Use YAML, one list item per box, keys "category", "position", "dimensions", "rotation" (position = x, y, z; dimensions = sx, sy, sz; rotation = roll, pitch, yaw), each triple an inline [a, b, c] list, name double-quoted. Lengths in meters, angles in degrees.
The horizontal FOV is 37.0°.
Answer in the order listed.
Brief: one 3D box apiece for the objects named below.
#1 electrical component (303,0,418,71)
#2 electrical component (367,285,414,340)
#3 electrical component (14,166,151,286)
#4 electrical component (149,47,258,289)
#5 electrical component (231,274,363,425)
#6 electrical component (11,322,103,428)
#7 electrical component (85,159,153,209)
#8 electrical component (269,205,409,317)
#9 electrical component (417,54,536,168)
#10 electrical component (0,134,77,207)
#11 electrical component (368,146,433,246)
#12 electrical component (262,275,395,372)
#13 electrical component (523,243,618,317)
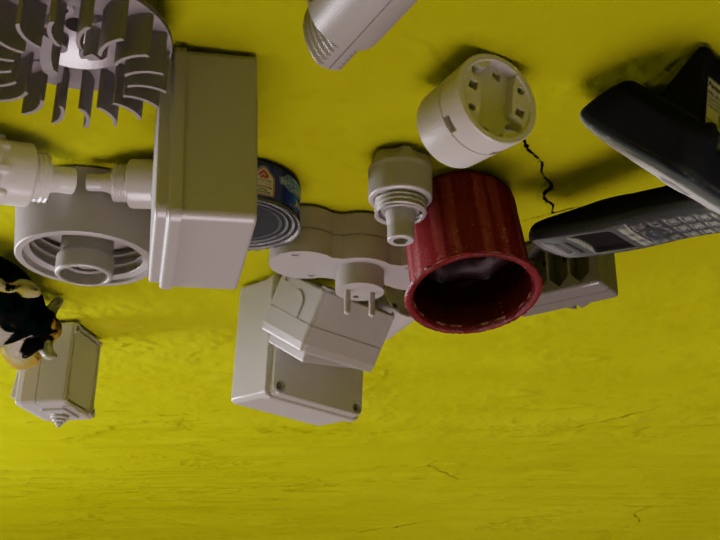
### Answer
- category: "electrical component"
  position: [-0.002, -0.133, 0.534]
  dimensions: [0.043, 0.043, 0.081]
  rotation: [12, 154, -26]
- category: "electrical component"
  position: [0.024, 0.033, 0.927]
  dimensions: [0.043, 0.043, 0.081]
  rotation: [10, 155, -21]
- category: "electrical component"
  position: [-0.196, -0.023, 0.775]
  dimensions: [0.108, 0.060, 0.108]
  rotation: [0, 157, 0]
- category: "electrical component"
  position: [-0.093, -0.056, 0.635]
  dimensions: [0.056, 0.108, 0.108]
  rotation: [3, 157, -12]
- category: "electrical component"
  position: [-0.052, 0.072, 0.937]
  dimensions: [0.056, 0.108, 0.109]
  rotation: [-18, 151, 41]
- category: "electrical component"
  position: [-0.293, 0.105, 1.034]
  dimensions: [0.061, 0.096, 0.061]
  rotation: [-4, 156, 12]
- category: "electrical component"
  position: [-0.154, -0.058, 0.725]
  dimensions: [0.061, 0.035, 0.035]
  rotation: [2, 157, 2]
- category: "electrical component"
  position: [0.000, 0.000, 0.809]
  dimensions: [0.138, 0.073, 0.052]
  rotation: [6, 156, -14]
- category: "electrical component"
  position: [0.066, -0.090, 0.622]
  dimensions: [0.055, 0.055, 0.047]
  rotation: [13, 157, -27]
- category: "electrical component"
  position: [-0.219, -0.062, 0.706]
  dimensions: [0.062, 0.048, 0.048]
  rotation: [6, 158, -31]
- category: "electrical component"
  position: [0.027, -0.047, 0.712]
  dimensions: [0.043, 0.062, 0.043]
  rotation: [0, 157, 0]
- category: "electrical component"
  position: [-0.022, 0.047, 0.876]
  dimensions: [0.096, 0.061, 0.062]
  rotation: [21, -178, -42]
- category: "electrical component"
  position: [0.166, 0.008, 0.860]
  dimensions: [0.083, 0.047, 0.076]
  rotation: [-15, 153, 32]
